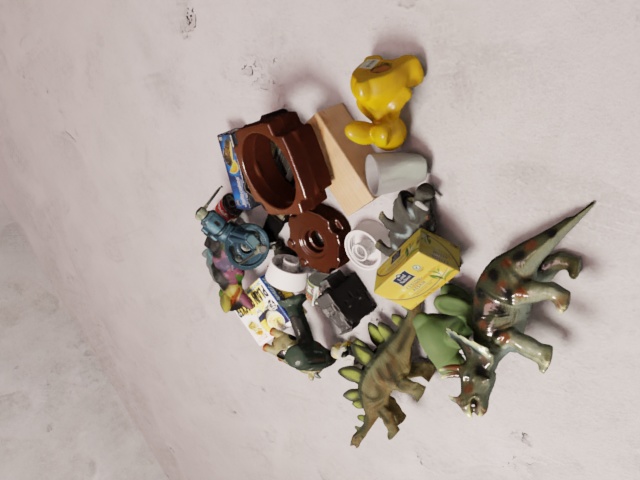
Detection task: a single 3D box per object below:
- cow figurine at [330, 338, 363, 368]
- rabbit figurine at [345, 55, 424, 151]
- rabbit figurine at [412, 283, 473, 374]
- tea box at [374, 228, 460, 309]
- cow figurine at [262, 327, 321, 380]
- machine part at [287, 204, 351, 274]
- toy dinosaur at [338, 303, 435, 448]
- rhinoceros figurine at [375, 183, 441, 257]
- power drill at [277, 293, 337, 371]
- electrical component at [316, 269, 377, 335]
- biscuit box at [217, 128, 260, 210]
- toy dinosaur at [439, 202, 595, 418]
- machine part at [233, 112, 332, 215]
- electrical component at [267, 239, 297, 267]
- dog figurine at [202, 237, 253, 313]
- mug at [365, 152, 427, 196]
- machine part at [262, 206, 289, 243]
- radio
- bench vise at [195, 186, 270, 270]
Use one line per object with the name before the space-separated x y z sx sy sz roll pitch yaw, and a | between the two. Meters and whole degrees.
cow figurine | 0.103 0.304 1.372 0.167 0.068 0.098 33 127 20
rabbit figurine | 0.122 -0.233 0.987 0.122 0.162 0.173 9 138 26
rabbit figurine | 0.289 0.165 1.098 0.170 0.121 0.159 -31 95 27
tea box | 0.192 0.062 1.080 0.098 0.068 0.169 24 140 -12
cow figurine | -0.059 0.319 1.489 0.127 0.085 0.194 15 157 34
machine part | -0.003 -0.004 1.295 0.180 0.056 0.179 21 126 32
toy dinosaur | 0.158 0.296 1.251 0.199 0.105 0.471 29 109 12
rhinoceros figurine | 0.180 -0.033 1.091 0.112 0.073 0.190 34 134 25
power drill | -0.035 0.242 1.408 0.086 0.232 0.207 -15 81 22
electrical component | 0.058 0.141 1.282 0.134 0.115 0.058 55 136 0
biscuit box | -0.197 -0.178 1.366 0.059 0.063 0.202 8 119 42
toy dinosaur | 0.336 0.111 0.956 0.192 0.131 0.404 16 97 23
machine part | -0.079 -0.157 1.124 0.201 0.087 0.201 2 120 52
electrical component | -0.102 0.051 1.429 0.078 0.045 0.102 24 129 33
dog figurine | -0.246 0.091 1.486 0.219 0.108 0.191 68 148 29
mug | 0.147 -0.135 1.043 0.110 0.107 0.080 -120 24 -67
machine part | -0.121 -0.049 1.394 0.084 0.039 0.138 35 132 12
radio | -0.095 -0.176 1.262 0.131 0.073 0.229 40 136 19
bench vise | -0.203 -0.008 1.338 0.223 0.129 0.241 54 162 -23
